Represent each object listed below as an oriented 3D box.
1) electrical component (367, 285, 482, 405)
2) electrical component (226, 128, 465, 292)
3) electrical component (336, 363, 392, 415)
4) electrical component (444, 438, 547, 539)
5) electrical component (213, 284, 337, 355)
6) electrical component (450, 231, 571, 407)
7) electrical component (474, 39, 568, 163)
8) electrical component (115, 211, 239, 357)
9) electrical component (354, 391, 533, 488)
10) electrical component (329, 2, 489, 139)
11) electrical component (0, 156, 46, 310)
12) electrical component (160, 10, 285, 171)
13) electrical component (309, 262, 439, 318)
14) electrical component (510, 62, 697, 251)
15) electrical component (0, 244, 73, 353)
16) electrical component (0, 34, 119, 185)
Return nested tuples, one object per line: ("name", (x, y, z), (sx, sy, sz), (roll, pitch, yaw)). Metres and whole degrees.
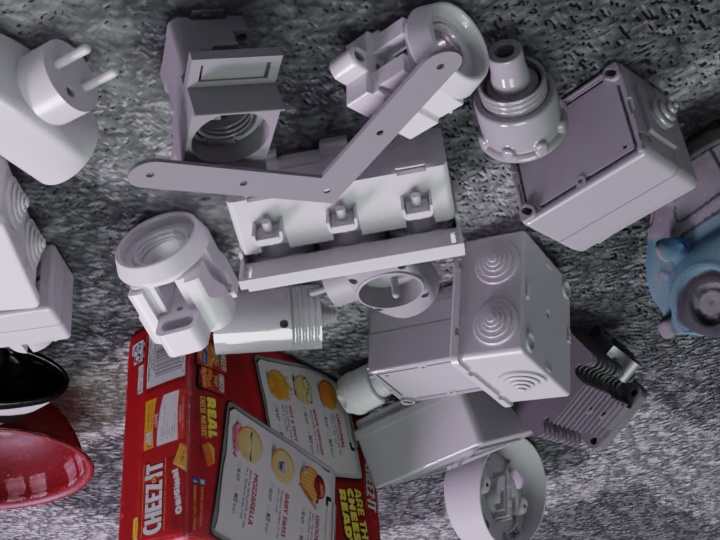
("electrical component", (0.048, 0.052, 0.756), (0.096, 0.061, 0.062), (-13, 149, 24))
("electrical component", (-0.008, -0.035, 0.594), (0.121, 0.078, 0.063), (-10, 126, 5))
("electrical component", (0.013, 0.086, 0.823), (0.061, 0.035, 0.035), (-29, 142, 26))
("electrical component", (0.124, 0.205, 0.979), (0.064, 0.099, 0.099), (-23, 145, 36))
("electrical component", (-0.056, 0.032, 0.714), (0.081, 0.043, 0.043), (-3, 148, -5))
("electrical component", (0.100, 0.032, 0.692), (0.048, 0.099, 0.100), (-10, 150, 29))
("electrical component", (0.079, -0.089, 0.547), (0.048, 0.048, 0.062), (-13, 141, 10))
("electrical component", (-0.108, 0.003, 0.634), (0.058, 0.078, 0.057), (-14, 127, 12))
("electrical component", (0.071, 0.122, 0.838), (0.109, 0.056, 0.109), (-30, 162, 32))
("electrical component", (0.028, -0.098, 0.521), (0.066, 0.048, 0.055), (22, 146, -38))
("electrical component", (-0.230, -0.018, 0.595), (0.100, 0.048, 0.099), (-4, 148, -4))
("electrical component", (-0.068, -0.083, 0.506), (0.042, 0.063, 0.081), (-8, 151, -23))
("electrical component", (0.000, 0.000, 0.672), (0.079, 0.044, 0.077), (-17, 147, 17))
("electrical component", (0.137, -0.061, 0.583), (0.061, 0.061, 0.096), (22, 138, -38))
("electrical component", (-0.212, 0.027, 0.672), (0.066, 0.047, 0.076), (-8, 148, 1))
("electrical component", (-0.152, -0.084, 0.509), (0.079, 0.043, 0.077), (-21, 145, 22))
